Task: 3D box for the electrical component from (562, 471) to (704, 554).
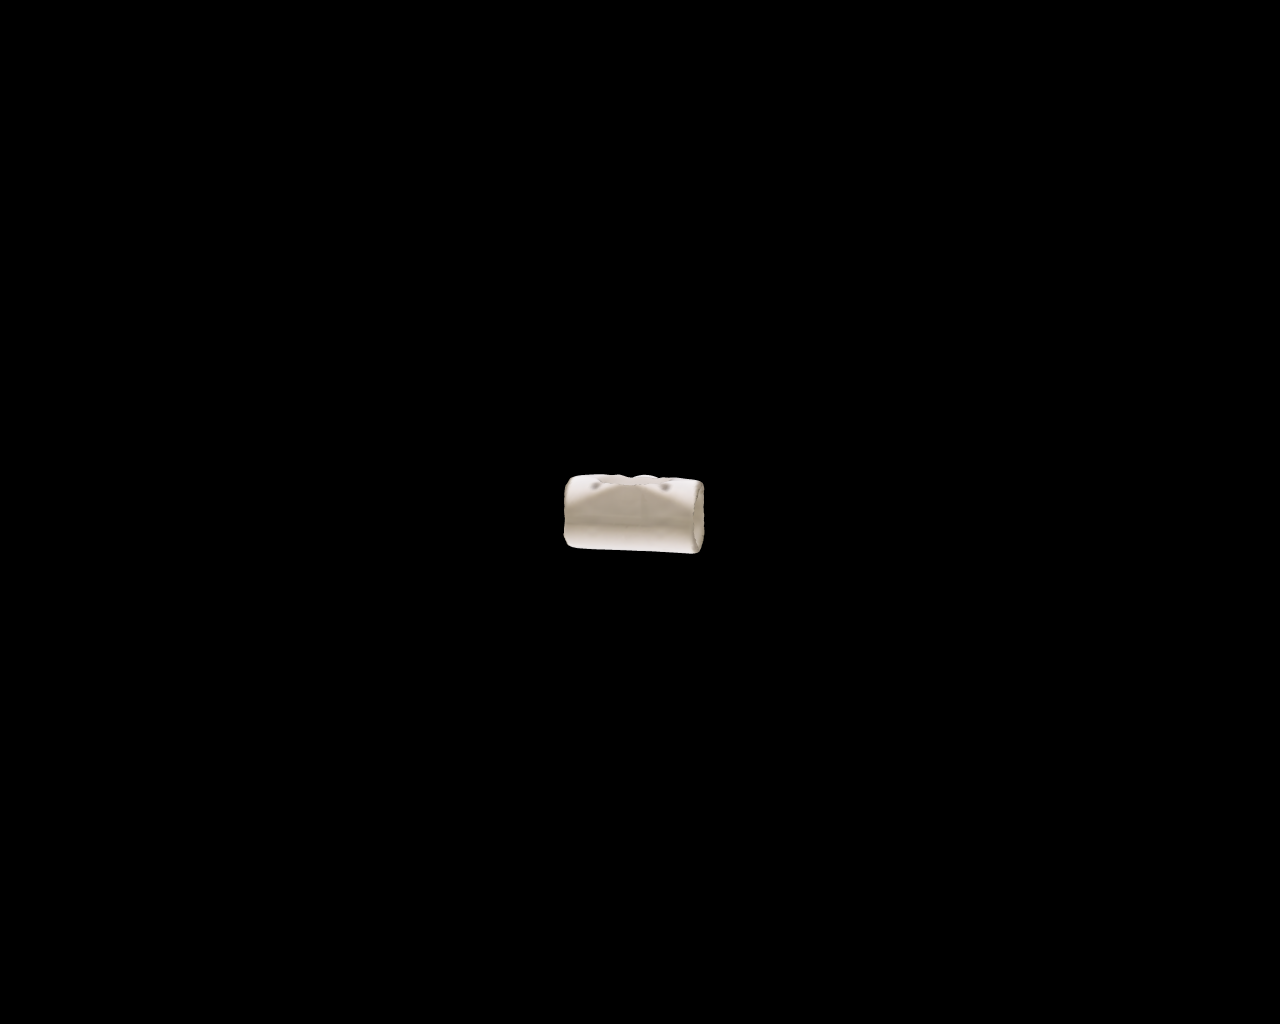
[{"bbox_3d":[0.001,-0.003,0.650,0.077,0.044,0.079,2,12,12],"label":"electrical component"}]
